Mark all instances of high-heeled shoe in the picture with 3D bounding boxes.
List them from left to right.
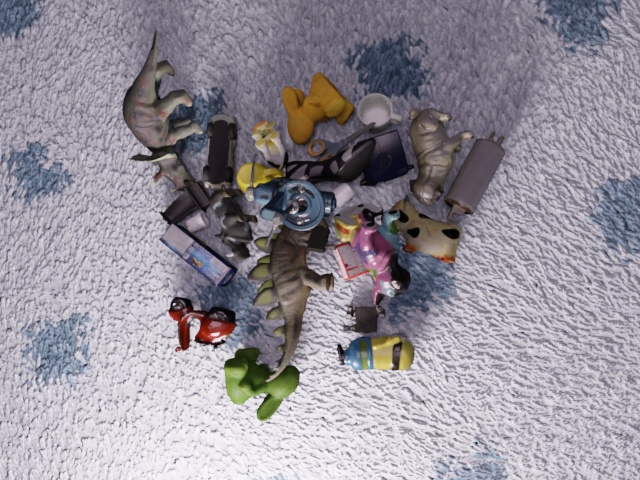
[{"bbox_3d":[0.019,-0.196,1.303,0.249,0.086,0.145,-41,63,23],"label":"high-heeled shoe"}]

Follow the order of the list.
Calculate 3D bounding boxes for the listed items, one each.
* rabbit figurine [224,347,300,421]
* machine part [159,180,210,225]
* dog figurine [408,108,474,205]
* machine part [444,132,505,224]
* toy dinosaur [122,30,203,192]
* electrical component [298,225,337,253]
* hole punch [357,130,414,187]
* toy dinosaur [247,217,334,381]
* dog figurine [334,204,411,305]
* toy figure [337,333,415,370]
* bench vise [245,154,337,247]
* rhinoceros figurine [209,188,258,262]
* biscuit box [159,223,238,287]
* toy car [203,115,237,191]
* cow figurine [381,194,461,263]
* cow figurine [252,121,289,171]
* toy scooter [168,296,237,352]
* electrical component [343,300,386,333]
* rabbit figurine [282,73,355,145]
[{"bbox_3d":[-0.133,0.343,1.273,0.170,0.121,0.159,1,90,11],"label":"rabbit figurine"},{"bbox_3d":[-0.349,-0.088,1.397,0.139,0.039,0.084,-34,92,3],"label":"machine part"},{"bbox_3d":[0.244,-0.197,1.258,0.172,0.121,0.190,33,75,11],"label":"dog figurine"},{"bbox_3d":[0.365,-0.150,1.272,0.079,0.079,0.243,29,84,11],"label":"machine part"},{"bbox_3d":[-0.406,-0.297,1.306,0.192,0.404,0.131,-34,52,-16],"label":"toy dinosaur"},{"bbox_3d":[-0.003,-0.004,1.240,0.094,0.021,0.063,9,70,17],"label":"electrical component"},{"bbox_3d":[0.153,-0.201,1.313,0.142,0.092,0.115,-18,85,3],"label":"hole punch"},{"bbox_3d":[-0.066,0.093,1.287,0.199,0.105,0.471,-6,67,11],"label":"toy dinosaur"},{"bbox_3d":[0.127,0.038,1.261,0.192,0.108,0.219,17,125,47],"label":"dog figurine"},{"bbox_3d":[0.131,0.268,1.263,0.180,0.082,0.089,-9,93,3],"label":"toy figure"},{"bbox_3d":[-0.083,-0.085,1.214,0.224,0.241,0.128,19,114,7],"label":"bench vise"},{"bbox_3d":[-0.221,-0.040,1.343,0.112,0.073,0.190,-26,85,25],"label":"rhinoceros figurine"},{"bbox_3d":[-0.307,0.038,1.365,0.203,0.063,0.059,37,89,10],"label":"biscuit box"},{"bbox_3d":[-0.258,-0.225,1.394,0.074,0.056,0.201,4,85,3],"label":"toy car"},{"bbox_3d":[0.239,-0.028,1.279,0.195,0.085,0.127,17,84,7],"label":"cow figurine"},{"bbox_3d":[-0.121,-0.240,1.349,0.068,0.167,0.098,-28,122,2],"label":"cow figurine"},{"bbox_3d":[-0.301,0.224,1.336,0.184,0.075,0.135,12,85,13],"label":"toy scooter"},{"bbox_3d":[0.107,0.185,1.293,0.102,0.045,0.078,4,82,9],"label":"electrical component"},{"bbox_3d":[-0.025,-0.322,1.343,0.162,0.122,0.173,43,110,6],"label":"rabbit figurine"}]
